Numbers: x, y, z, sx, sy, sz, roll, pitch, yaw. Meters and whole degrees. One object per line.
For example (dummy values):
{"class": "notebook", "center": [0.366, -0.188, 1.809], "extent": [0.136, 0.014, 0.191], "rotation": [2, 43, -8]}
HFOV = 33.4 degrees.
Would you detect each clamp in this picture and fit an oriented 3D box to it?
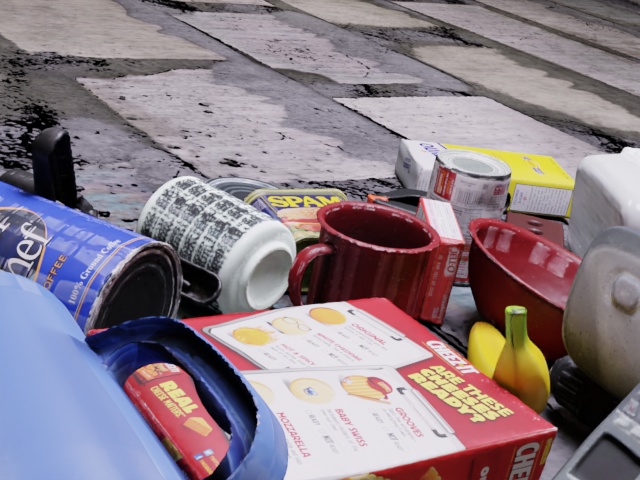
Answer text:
{"class": "clamp", "center": [0.130, -0.019, 1.012], "extent": [0.171, 0.039, 0.120], "rotation": [-2, 19, -20]}
{"class": "clamp", "center": [-0.169, -0.007, 0.756], "extent": [0.164, 0.036, 0.210], "rotation": [45, -26, -24]}

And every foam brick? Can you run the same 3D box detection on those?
{"class": "foam brick", "center": [0.182, 0.015, 0.935], "extent": [0.053, 0.051, 0.078], "rotation": [13, 22, 6]}

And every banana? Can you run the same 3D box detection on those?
{"class": "banana", "center": [0.122, 0.083, 0.694], "extent": [0.037, 0.069, 0.198], "rotation": [3, -7, 1]}

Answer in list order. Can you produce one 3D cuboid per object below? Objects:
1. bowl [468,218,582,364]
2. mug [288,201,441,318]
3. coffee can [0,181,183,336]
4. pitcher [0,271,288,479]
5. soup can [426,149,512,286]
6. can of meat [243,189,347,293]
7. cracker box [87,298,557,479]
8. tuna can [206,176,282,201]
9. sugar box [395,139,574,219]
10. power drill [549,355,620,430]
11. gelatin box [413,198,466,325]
{"class": "bowl", "center": [0.172, 0.048, 0.815], "extent": [0.162, 0.055, 0.162], "rotation": [25, 19, -9]}
{"class": "mug", "center": [0.026, 0.027, 0.788], "extent": [0.117, 0.081, 0.093], "rotation": [-7, 28, -39]}
{"class": "coffee can", "center": [-0.171, 0.027, 0.659], "extent": [0.140, 0.103, 0.102], "rotation": [20, 23, 19]}
{"class": "pitcher", "center": [-0.123, 0.099, 0.466], "extent": [0.149, 0.145, 0.243], "rotation": [0, 22, -27]}
{"class": "soup can", "center": [0.122, -0.020, 0.924], "extent": [0.068, 0.102, 0.068], "rotation": [9, 22, -4]}
{"class": "can of meat", "center": [-0.006, 0.001, 0.871], "extent": [0.101, 0.057, 0.084], "rotation": [-1, 28, -28]}
{"class": "cracker box", "center": [-0.005, 0.106, 0.594], "extent": [0.213, 0.072, 0.164], "rotation": [-4, 27, -35]}
{"class": "tuna can", "center": [-0.065, -0.025, 0.935], "extent": [0.086, 0.034, 0.086], "rotation": [10, 22, -4]}
{"class": "sugar box", "center": [0.176, -0.067, 1.142], "extent": [0.176, 0.048, 0.093], "rotation": [8, 23, -13]}
{"class": "power drill", "center": [0.271, 0.118, 0.724], "extent": [0.187, 0.057, 0.185], "rotation": [-13, 37, -41]}
{"class": "gelatin box", "center": [0.090, 0.016, 0.858], "extent": [0.030, 0.073, 0.089], "rotation": [11, 22, -6]}
